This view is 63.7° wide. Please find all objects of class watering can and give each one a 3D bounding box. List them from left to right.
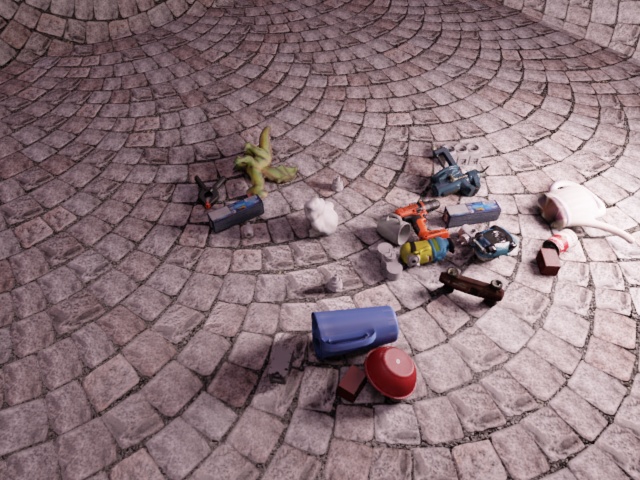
[{"bbox_3d":[0.934,-0.096,1.850,0.225,0.101,0.355,-14,48,-13],"label":"watering can"}]

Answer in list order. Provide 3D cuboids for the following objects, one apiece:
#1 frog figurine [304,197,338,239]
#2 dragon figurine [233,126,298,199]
[{"bbox_3d":[0.005,-0.090,1.795,0.123,0.155,0.140,22,50,17],"label":"frog figurine"},{"bbox_3d":[-0.203,-0.302,2.059,0.243,0.119,0.419,28,52,2],"label":"dragon figurine"}]
